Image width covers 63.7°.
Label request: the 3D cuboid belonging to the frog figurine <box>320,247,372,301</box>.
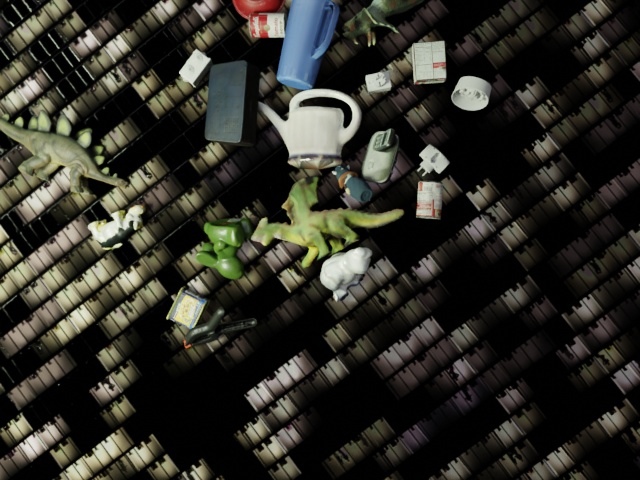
[{"bbox_3d":[0.070,0.068,1.399,0.138,0.155,0.125,-22,55,-28],"label":"frog figurine"}]

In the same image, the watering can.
[{"bbox_3d":[-0.053,-0.310,1.451,0.347,0.104,0.224,2,90,17],"label":"watering can"}]

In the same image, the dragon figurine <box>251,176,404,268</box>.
[{"bbox_3d":[0.004,-0.073,1.445,0.411,0.121,0.245,-28,80,-6],"label":"dragon figurine"}]
